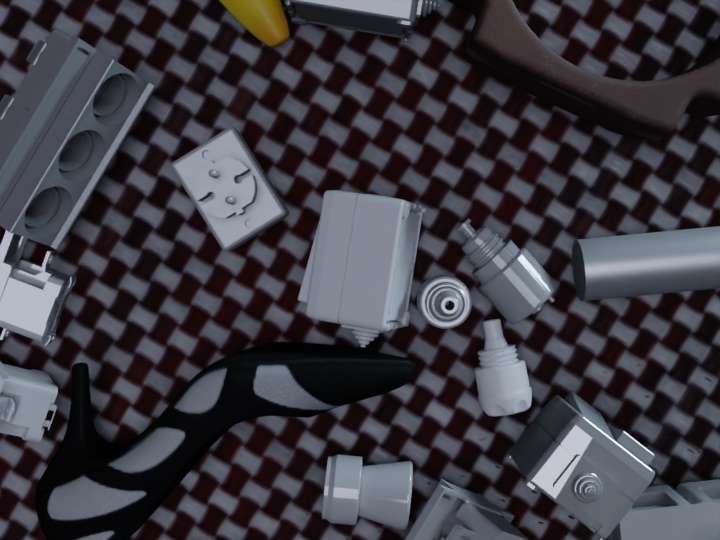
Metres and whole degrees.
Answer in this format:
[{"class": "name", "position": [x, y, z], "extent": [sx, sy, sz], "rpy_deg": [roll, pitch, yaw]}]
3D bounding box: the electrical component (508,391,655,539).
[{"class": "electrical component", "position": [0.140, 0.120, 0.673], "extent": [0.062, 0.096, 0.061], "rpy_deg": [38, 92, -1]}]

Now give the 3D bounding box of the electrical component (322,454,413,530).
[{"class": "electrical component", "position": [0.005, 0.144, 0.700], "extent": [0.055, 0.045, 0.045], "rpy_deg": [6, 92, 0]}]

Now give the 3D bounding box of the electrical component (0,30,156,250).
[{"class": "electrical component", "position": [-0.193, -0.084, 0.678], "extent": [0.063, 0.079, 0.121], "rpy_deg": [32, 92, 28]}]

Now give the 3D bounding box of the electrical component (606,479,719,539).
[{"class": "electrical component", "position": [0.238, 0.184, 0.693], "extent": [0.150, 0.061, 0.089], "rpy_deg": [-6, 92, 0]}]

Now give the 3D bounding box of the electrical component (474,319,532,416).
[{"class": "electrical component", "position": [0.091, 0.063, 0.702], "extent": [0.035, 0.035, 0.061], "rpy_deg": [-10, 90, 0]}]

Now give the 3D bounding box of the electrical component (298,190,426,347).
[{"class": "electrical component", "position": [0.000, 0.000, 0.682], "extent": [0.061, 0.062, 0.096], "rpy_deg": [9, 92, 15]}]

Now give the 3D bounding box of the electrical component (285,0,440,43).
[{"class": "electrical component", "position": [0.005, -0.184, 0.679], "extent": [0.096, 0.061, 0.061], "rpy_deg": [9, 92, 0]}]

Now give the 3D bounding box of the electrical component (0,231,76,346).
[{"class": "electrical component", "position": [-0.222, 0.016, 0.696], "extent": [0.064, 0.042, 0.081], "rpy_deg": [21, 93, -3]}]

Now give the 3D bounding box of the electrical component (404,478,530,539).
[{"class": "electrical component", "position": [0.052, 0.206, 0.687], "extent": [0.079, 0.063, 0.121], "rpy_deg": [30, 92, -42]}]

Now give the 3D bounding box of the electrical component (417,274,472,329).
[{"class": "electrical component", "position": [0.055, 0.021, 0.687], "extent": [0.035, 0.061, 0.035], "rpy_deg": [0, 91, 0]}]

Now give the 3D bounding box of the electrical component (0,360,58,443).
[{"class": "electrical component", "position": [-0.230, 0.081, 0.684], "extent": [0.064, 0.081, 0.042], "rpy_deg": [18, 93, -29]}]

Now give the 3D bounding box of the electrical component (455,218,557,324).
[{"class": "electrical component", "position": [0.092, -0.001, 0.697], "extent": [0.040, 0.040, 0.078], "rpy_deg": [-42, 92, 1]}]

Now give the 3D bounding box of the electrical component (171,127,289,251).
[{"class": "electrical component", "position": [-0.083, -0.051, 0.677], "extent": [0.047, 0.076, 0.065], "rpy_deg": [-32, 92, 1]}]
